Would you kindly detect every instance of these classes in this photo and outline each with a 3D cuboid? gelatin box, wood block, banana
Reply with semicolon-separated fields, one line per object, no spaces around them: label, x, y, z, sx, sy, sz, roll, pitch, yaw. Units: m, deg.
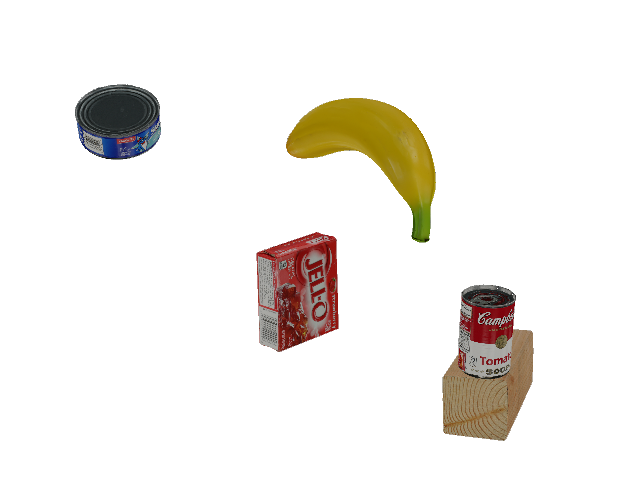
gelatin box;-0.019;0.044;0.932;0.073;0.089;0.030;-18;25;-41
wood block;0.246;0.202;1.543;0.091;0.090;0.205;3;16;20
banana;0.028;-0.065;0.739;0.037;0.070;0.198;21;10;-32

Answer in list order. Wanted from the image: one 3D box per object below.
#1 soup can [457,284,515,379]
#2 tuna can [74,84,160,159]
soup can;0.209;0.116;1.351;0.068;0.102;0.068;0;20;0
tuna can;-0.207;-0.122;1.096;0.086;0.034;0.086;1;44;-1
